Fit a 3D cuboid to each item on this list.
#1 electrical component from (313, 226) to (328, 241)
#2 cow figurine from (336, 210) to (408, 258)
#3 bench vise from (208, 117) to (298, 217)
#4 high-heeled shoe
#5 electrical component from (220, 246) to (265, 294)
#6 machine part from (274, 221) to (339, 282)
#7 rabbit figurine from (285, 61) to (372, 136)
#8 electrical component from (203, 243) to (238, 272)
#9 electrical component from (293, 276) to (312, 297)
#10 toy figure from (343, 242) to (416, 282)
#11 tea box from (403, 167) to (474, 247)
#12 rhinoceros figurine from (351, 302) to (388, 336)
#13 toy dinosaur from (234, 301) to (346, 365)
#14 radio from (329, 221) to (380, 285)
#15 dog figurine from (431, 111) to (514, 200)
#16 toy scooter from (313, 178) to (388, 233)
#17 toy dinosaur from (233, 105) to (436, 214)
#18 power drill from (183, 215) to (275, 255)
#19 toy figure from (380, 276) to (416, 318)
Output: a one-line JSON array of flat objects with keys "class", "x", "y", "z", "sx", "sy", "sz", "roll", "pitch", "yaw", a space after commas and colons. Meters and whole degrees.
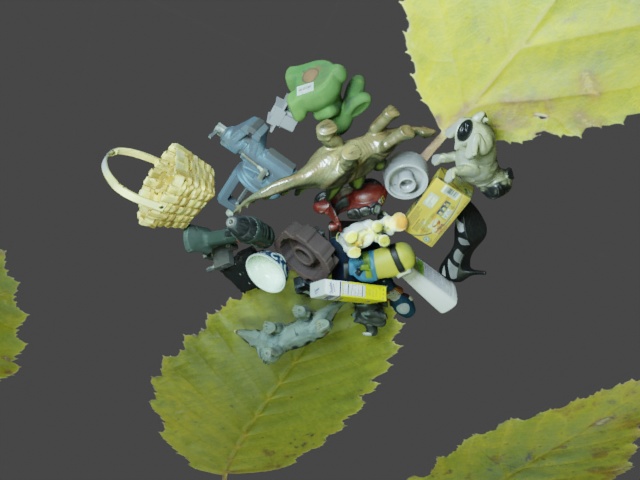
[{"class": "electrical component", "x": -0.003, "y": -0.004, "z": 1.387, "sx": 0.021, "sy": 0.063, "sz": 0.093, "roll": -26, "pitch": 146, "yaw": -17}, {"class": "cow figurine", "x": 0.125, "y": -0.022, "z": 1.294, "sx": 0.167, "sy": 0.098, "sz": 0.068, "roll": -22, "pitch": 109, "yaw": -10}, {"class": "bench vise", "x": -0.174, "y": -0.152, "z": 1.231, "sx": 0.223, "sy": 0.129, "sz": 0.240, "roll": 29, "pitch": 123, "yaw": -17}, {"class": "high-heeled shoe", "x": 0.349, "y": 0.000, "z": 1.384, "sx": 0.145, "sy": 0.086, "sz": 0.248, "roll": 6, "pitch": 119, "yaw": 50}, {"class": "electrical component", "x": -0.189, "y": 0.081, "z": 1.479, "sx": 0.134, "sy": 0.058, "sz": 0.114, "roll": -25, "pitch": 128, "yaw": 24}, {"class": "machine part", "x": -0.034, "y": 0.031, "z": 1.370, "sx": 0.180, "sy": 0.056, "sz": 0.179, "roll": 30, "pitch": 148, "yaw": 21}, {"class": "rabbit figurine", "x": 0.024, "y": -0.290, "z": 1.118, "sx": 0.159, "sy": 0.121, "sz": 0.170, "roll": -22, "pitch": 145, "yaw": 13}, {"class": "electrical component", "x": -0.269, "y": 0.037, "z": 1.442, "sx": 0.102, "sy": 0.078, "sz": 0.045, "roll": -16, "pitch": 153, "yaw": 24}, {"class": "electrical component", "x": -0.034, "y": 0.119, "z": 1.476, "sx": 0.075, "sy": 0.048, "sz": 0.119, "roll": -21, "pitch": 156, "yaw": 23}, {"class": "toy figure", "x": 0.146, "y": 0.057, "z": 1.323, "sx": 0.180, "sy": 0.082, "sz": 0.089, "roll": -6, "pitch": 133, "yaw": 11}, {"class": "tea box", "x": 0.278, "y": -0.077, "z": 1.283, "sx": 0.098, "sy": 0.068, "sz": 0.169, "roll": 34, "pitch": 129, "yaw": 0}, {"class": "rhinoceros figurine", "x": 0.140, "y": 0.207, "z": 1.558, "sx": 0.112, "sy": 0.073, "sz": 0.190, "roll": -13, "pitch": 129, "yaw": 13}, {"class": "toy dinosaur", "x": -0.057, "y": 0.265, "z": 1.592, "sx": 0.405, "sy": 0.131, "sz": 0.192, "roll": -21, "pitch": 167, "yaw": 9}, {"class": "radio", "x": 0.094, "y": 0.054, "z": 1.426, "sx": 0.131, "sy": 0.073, "sz": 0.229, "roll": -2, "pitch": 133, "yaw": 5}, {"class": "dog figurine", "x": 0.372, "y": -0.184, "z": 1.190, "sx": 0.190, "sy": 0.121, "sz": 0.172, "roll": 11, "pitch": 136, "yaw": -25}, {"class": "toy scooter", "x": 0.071, "y": -0.075, "z": 1.269, "sx": 0.184, "sy": 0.135, "sz": 0.075, "roll": -11, "pitch": 128, "yaw": 12}, {"class": "toy dinosaur", "x": 0.038, "y": -0.160, "z": 1.136, "sx": 0.471, "sy": 0.105, "sz": 0.198, "roll": -18, "pitch": 158, "yaw": -17}, {"class": "power drill", "x": -0.229, "y": -0.017, "z": 1.309, "sx": 0.207, "sy": 0.086, "sz": 0.232, "roll": -14, "pitch": 168, "yaw": 22}, {"class": "toy figure", "x": 0.218, "y": 0.160, "z": 1.524, "sx": 0.064, "sy": 0.058, "sz": 0.154, "roll": -47, "pitch": 121, "yaw": -9}]
